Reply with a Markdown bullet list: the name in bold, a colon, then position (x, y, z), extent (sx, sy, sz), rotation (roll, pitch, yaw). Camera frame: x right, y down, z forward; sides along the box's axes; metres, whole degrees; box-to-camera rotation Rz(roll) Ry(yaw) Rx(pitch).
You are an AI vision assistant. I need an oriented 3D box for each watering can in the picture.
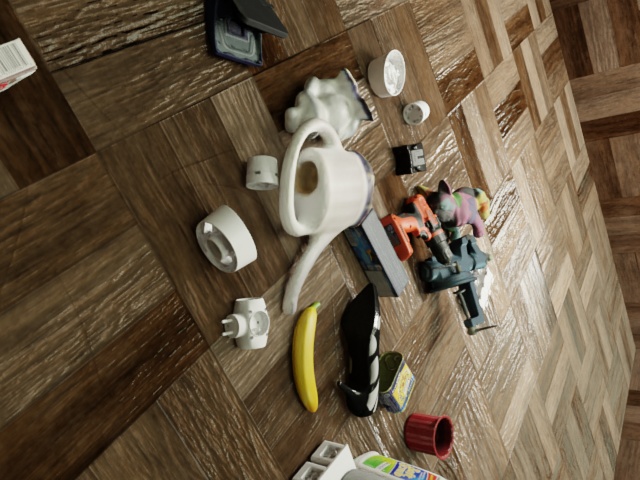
- **watering can**: position (0.003, -0.048, 0.954), extent (0.225, 0.104, 0.345), rotation (-8, 104, -51)

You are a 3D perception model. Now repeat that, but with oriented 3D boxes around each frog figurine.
- **frog figurine**: position (0.003, -0.244, 0.997), extent (0.160, 0.124, 0.135), rotation (-31, 123, -9)
